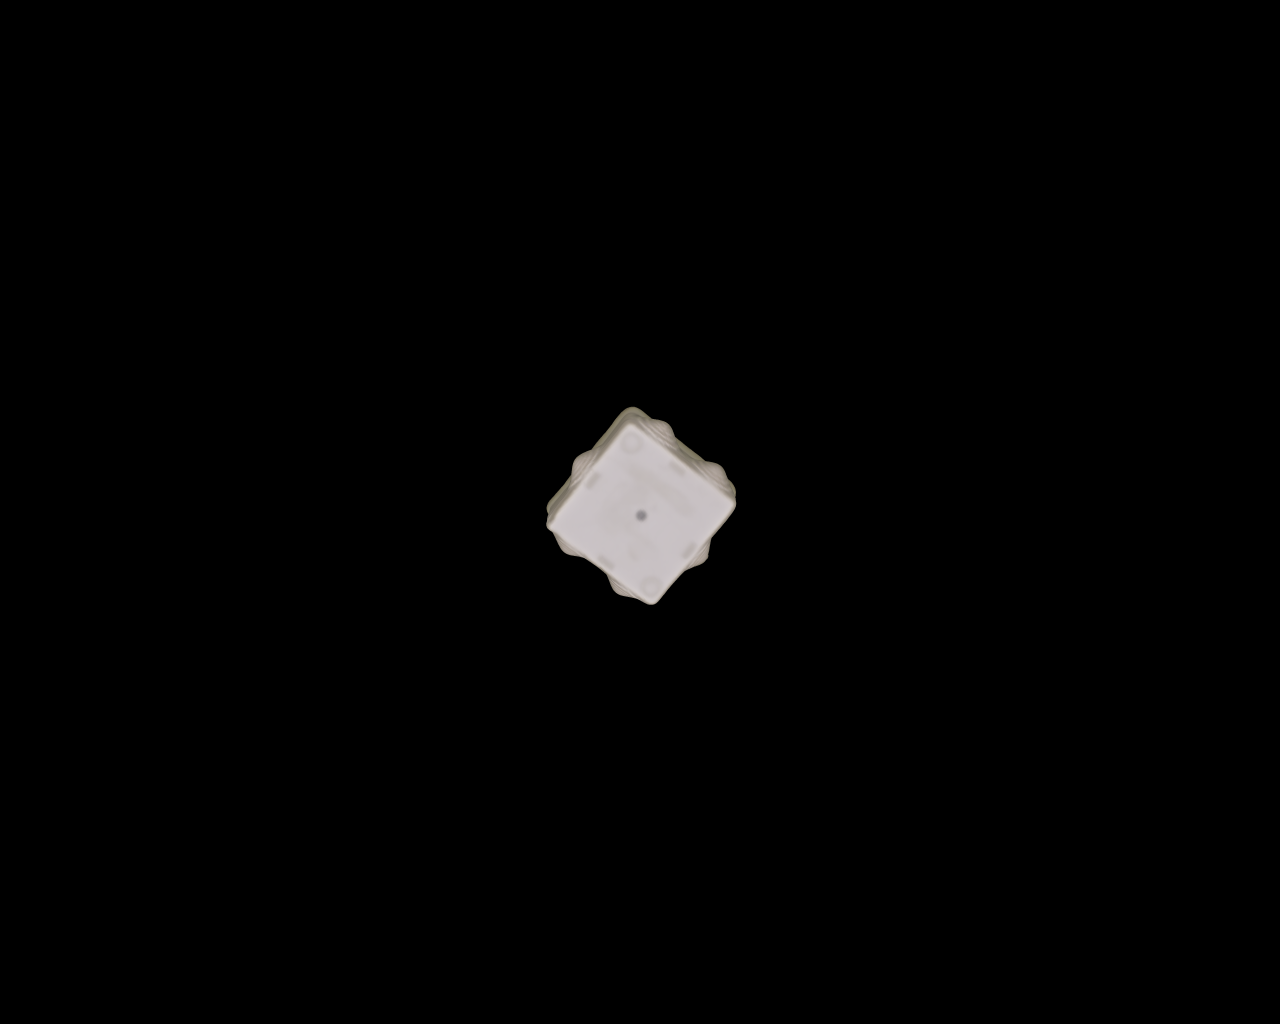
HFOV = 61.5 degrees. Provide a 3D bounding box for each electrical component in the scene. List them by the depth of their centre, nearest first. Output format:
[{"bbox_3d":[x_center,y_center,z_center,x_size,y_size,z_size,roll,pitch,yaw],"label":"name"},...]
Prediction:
[{"bbox_3d":[0.001,-0.003,0.650,0.099,0.099,0.048,38,9,-7],"label":"electrical component"}]
